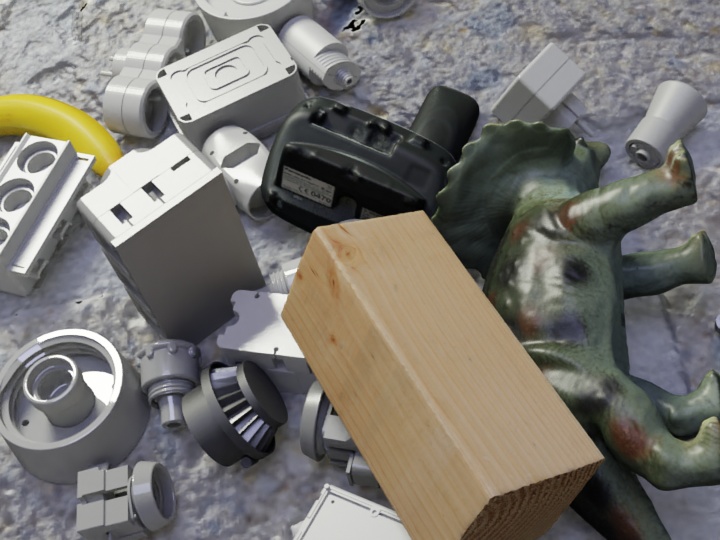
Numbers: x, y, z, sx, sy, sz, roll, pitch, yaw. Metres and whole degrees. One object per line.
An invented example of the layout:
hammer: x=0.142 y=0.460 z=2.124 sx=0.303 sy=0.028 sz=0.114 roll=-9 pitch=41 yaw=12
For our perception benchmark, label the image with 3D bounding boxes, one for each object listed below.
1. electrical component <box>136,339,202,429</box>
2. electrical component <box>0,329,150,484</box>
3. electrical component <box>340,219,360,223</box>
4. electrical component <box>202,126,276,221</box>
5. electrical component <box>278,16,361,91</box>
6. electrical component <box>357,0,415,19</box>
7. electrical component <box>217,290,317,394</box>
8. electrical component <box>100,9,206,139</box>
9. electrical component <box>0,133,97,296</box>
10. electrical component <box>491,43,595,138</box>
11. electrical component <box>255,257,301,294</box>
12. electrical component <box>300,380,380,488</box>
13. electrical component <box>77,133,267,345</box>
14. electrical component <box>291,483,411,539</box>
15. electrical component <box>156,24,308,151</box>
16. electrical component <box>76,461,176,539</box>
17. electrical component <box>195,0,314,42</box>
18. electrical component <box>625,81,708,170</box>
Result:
electrical component: x=-0.138 y=0.085 z=0.786 sx=0.048 sy=0.048 sz=0.062 roll=-12 pitch=61 yaw=3
electrical component: x=-0.214 y=0.094 z=0.783 sx=0.108 sy=0.060 sz=0.108 roll=-5 pitch=55 yaw=7
electrical component: x=0.000 y=0.000 z=0.804 sx=0.044 sy=0.065 sz=0.044 roll=-17 pitch=39 yaw=14
electrical component: x=-0.109 y=-0.071 z=0.888 sx=0.079 sy=0.043 sz=0.077 roll=-34 pitch=56 yaw=-13
electrical component: x=-0.033 y=-0.187 z=0.955 sx=0.043 sy=0.043 sz=0.081 roll=-36 pitch=57 yaw=-14
electrical component: x=0.021 y=-0.270 z=0.995 sx=0.078 sy=0.058 sz=0.057 roll=-13 pitch=51 yaw=1
electrical component: x=-0.050 y=0.054 z=0.782 sx=0.089 sy=0.055 sz=0.050 roll=6 pitch=57 yaw=15
electrical component: x=-0.200 y=-0.181 z=0.977 sx=0.074 sy=0.052 sz=0.138 roll=10 pitch=58 yaw=18
electrical component: x=-0.275 y=-0.044 z=0.889 sx=0.079 sy=0.063 sz=0.121 roll=11 pitch=58 yaw=18
electrical component: x=0.157 y=-0.131 z=0.871 sx=0.077 sy=0.065 sz=0.047 roll=43 pitch=70 yaw=1
electrical component: x=-0.052 y=0.015 z=0.817 sx=0.062 sy=0.043 sz=0.043 roll=-19 pitch=54 yaw=-1
electrical component: x=-0.007 y=0.106 z=0.737 sx=0.057 sy=0.058 sz=0.078 roll=8 pitch=57 yaw=13
electrical component: x=-0.135 y=-0.018 z=0.790 sx=0.089 sy=0.150 sz=0.062 roll=-38 pitch=58 yaw=-15
electrical component: x=-0.001 y=0.185 z=0.682 sx=0.096 sy=0.061 sz=0.061 roll=16 pitch=58 yaw=28
electrical component: x=-0.110 y=-0.152 z=0.937 sx=0.113 sy=0.057 sz=0.078 roll=-26 pitch=55 yaw=-8
electrical component: x=-0.160 y=0.159 z=0.737 sx=0.055 sy=0.048 sz=0.066 roll=-16 pitch=54 yaw=9
electrical component: x=-0.095 y=-0.247 z=0.998 sx=0.108 sy=0.060 sz=0.108 roll=-5 pitch=55 yaw=7
electrical component: x=0.240 y=-0.112 z=0.852 sx=0.044 sy=0.044 sz=0.065 roll=29 pitch=70 yaw=27
